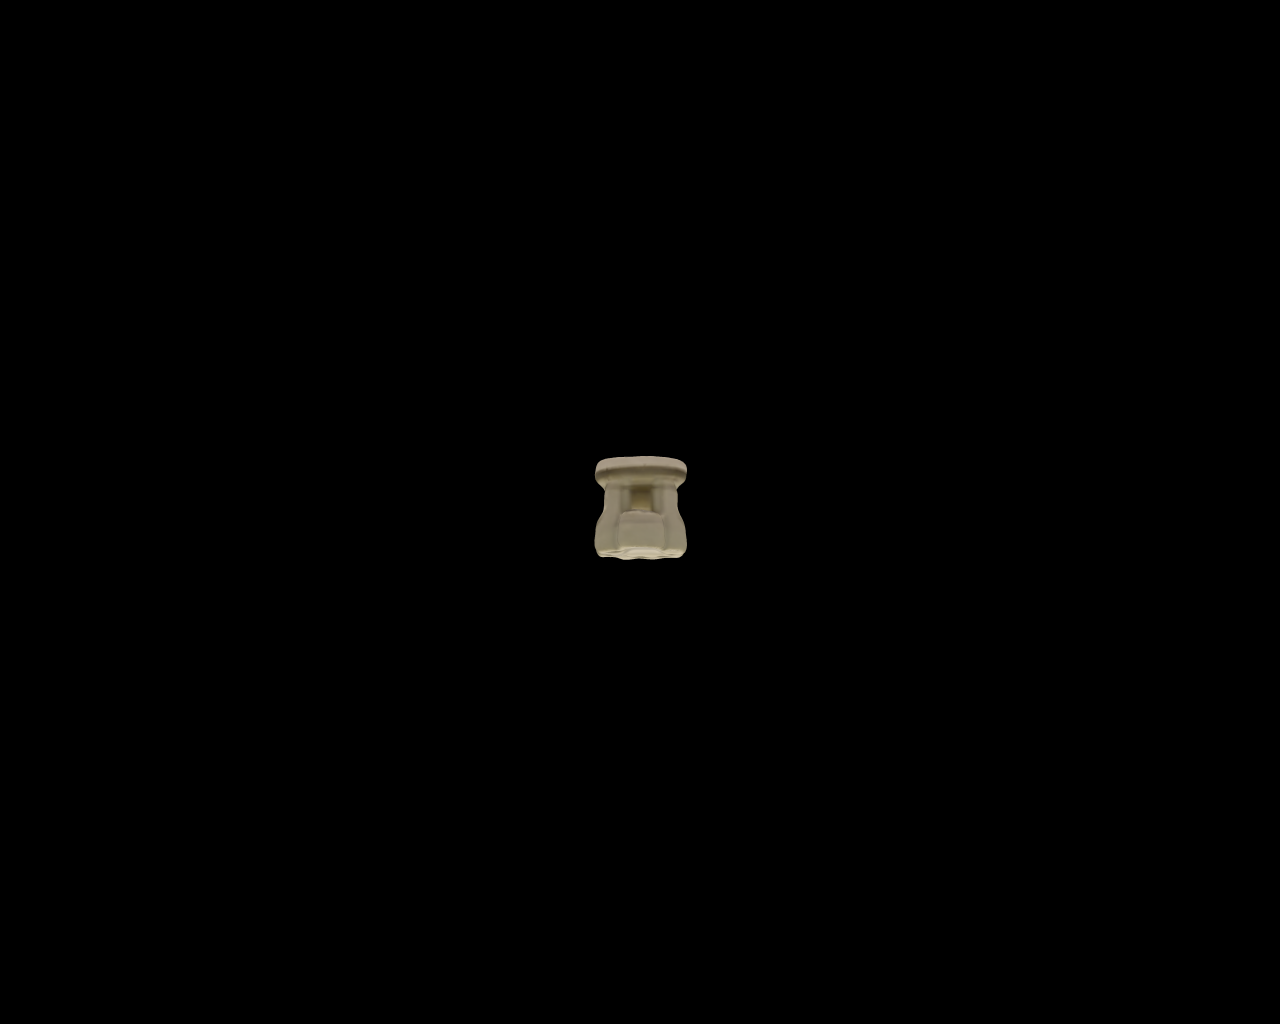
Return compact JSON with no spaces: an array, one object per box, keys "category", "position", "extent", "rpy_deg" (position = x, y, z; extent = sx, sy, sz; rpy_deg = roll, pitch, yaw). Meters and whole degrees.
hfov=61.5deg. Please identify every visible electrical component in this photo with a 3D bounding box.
[{"category":"electrical component","position":[0.001,-0.003,0.650],"extent":[0.058,0.057,0.078],"rpy_deg":[0,-9,0]}]
